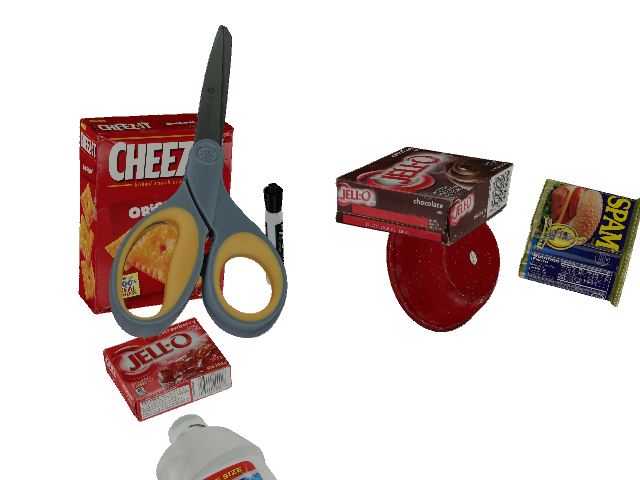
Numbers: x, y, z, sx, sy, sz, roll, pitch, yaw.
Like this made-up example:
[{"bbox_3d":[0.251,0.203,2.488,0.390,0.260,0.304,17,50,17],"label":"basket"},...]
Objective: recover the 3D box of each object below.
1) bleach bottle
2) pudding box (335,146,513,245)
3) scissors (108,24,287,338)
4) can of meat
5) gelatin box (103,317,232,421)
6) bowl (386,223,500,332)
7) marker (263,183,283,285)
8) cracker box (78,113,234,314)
[{"bbox_3d":[-0.061,0.206,0.716,0.102,0.068,0.251,-15,34,-18],"label":"bleach bottle"},{"bbox_3d":[0.076,-0.035,0.767,0.090,0.039,0.113,13,20,28],"label":"pudding box"},{"bbox_3d":[-0.045,-0.029,0.563,0.096,0.201,0.016,22,-33,0],"label":"scissors"},{"bbox_3d":[0.220,-0.001,0.898,0.084,0.057,0.102,15,45,15],"label":"can of meat"},{"bbox_3d":[-0.131,0.108,0.909,0.089,0.030,0.073,-18,39,-24],"label":"gelatin box"},{"bbox_3d":[0.151,0.022,1.200,0.161,0.162,0.055,0,-6,-39],"label":"bowl"},{"bbox_3d":[-0.046,-0.006,1.065,0.020,0.121,0.020,0,39,-1],"label":"marker"},{"bbox_3d":[-0.189,-0.032,1.222,0.163,0.214,0.072,-7,24,-29],"label":"cracker box"}]
